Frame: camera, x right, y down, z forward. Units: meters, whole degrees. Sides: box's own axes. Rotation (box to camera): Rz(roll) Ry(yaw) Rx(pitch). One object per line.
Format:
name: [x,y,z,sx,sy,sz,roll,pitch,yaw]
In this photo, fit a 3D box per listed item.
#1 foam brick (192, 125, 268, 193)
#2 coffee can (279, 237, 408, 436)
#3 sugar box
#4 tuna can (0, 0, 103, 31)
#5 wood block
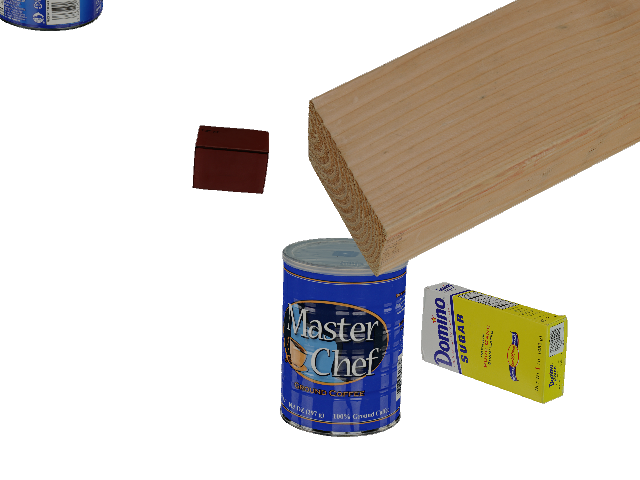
foam brick: [-0.095,-0.087,1.139,0.078,0.051,0.053,5,30,-3]
coffee can: [0.018,0.077,0.881,0.103,0.140,0.103,1,13,-1]
sugar box: [0.191,0.112,1.200,0.177,0.093,0.048,14,18,43]
tuna can: [-0.208,-0.191,0.809,0.086,0.034,0.086,5,36,-4]
wood block: [0.103,-0.073,0.630,0.206,0.091,0.090,-27,-16,-9]
